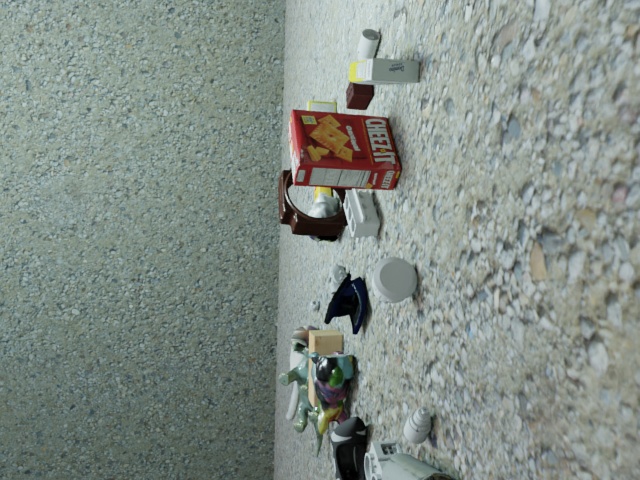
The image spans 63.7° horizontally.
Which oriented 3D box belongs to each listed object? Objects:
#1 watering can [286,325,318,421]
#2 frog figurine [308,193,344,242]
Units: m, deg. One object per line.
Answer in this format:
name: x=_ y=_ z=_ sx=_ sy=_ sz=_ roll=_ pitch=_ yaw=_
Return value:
watering can: x=-0.061 y=0.448 z=1.822 sx=0.354 sy=0.104 sz=0.220 roll=-66 pitch=-19 yaw=-66
frog figurine: x=0.005 y=-0.079 z=1.567 sx=0.135 sy=0.123 sz=0.162 roll=70 pitch=-178 yaw=-62
